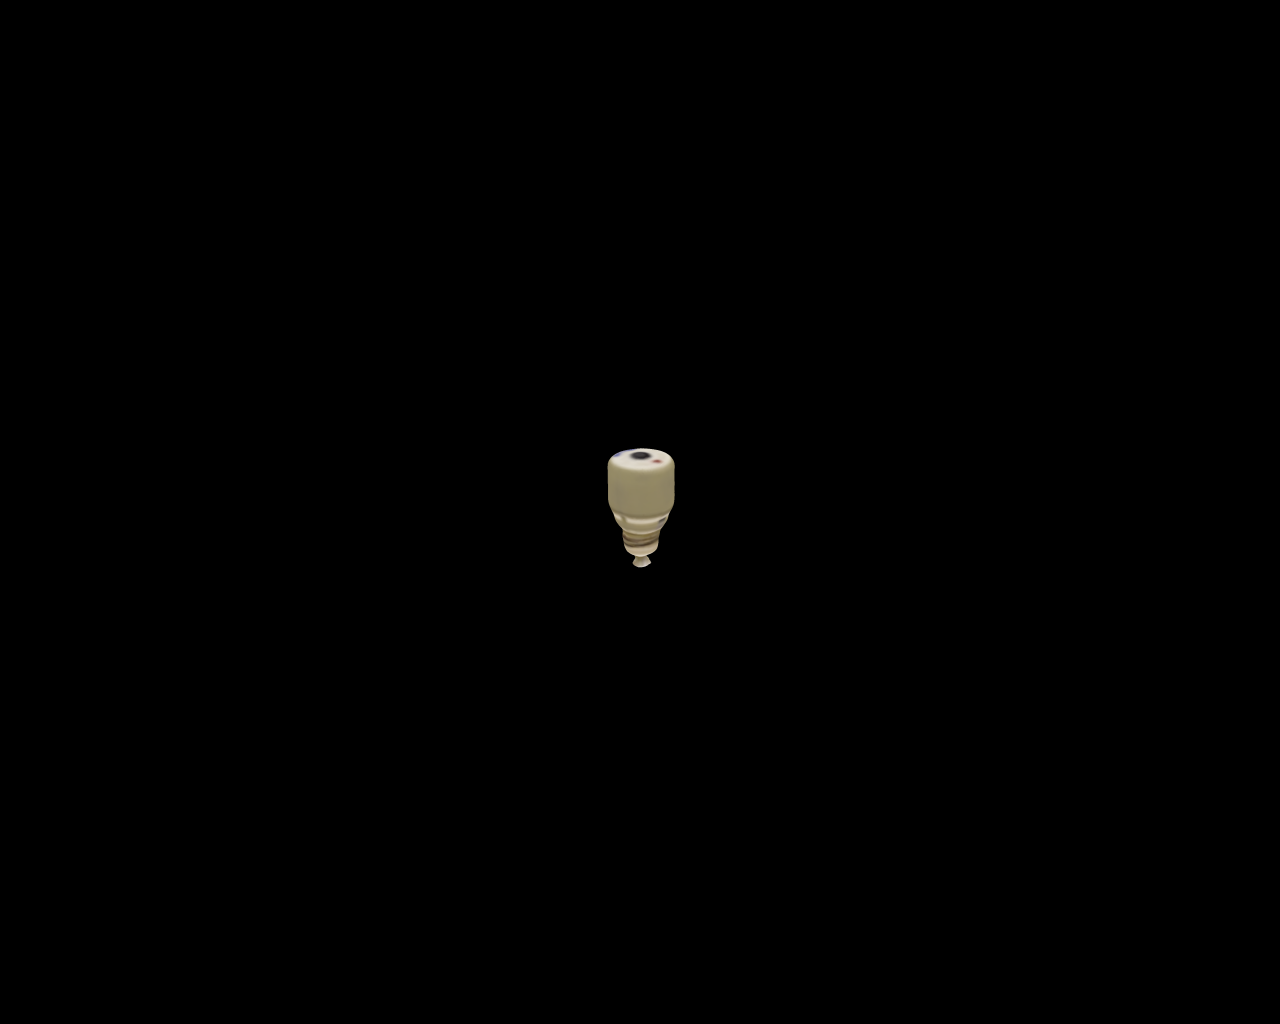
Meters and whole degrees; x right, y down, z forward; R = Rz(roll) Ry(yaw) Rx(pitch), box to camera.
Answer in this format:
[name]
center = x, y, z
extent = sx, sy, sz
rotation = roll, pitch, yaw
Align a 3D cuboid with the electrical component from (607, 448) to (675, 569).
[electrical component]
center = 0.001, -0.003, 0.650
extent = 0.040, 0.078, 0.040
rotation = 0, 24, 0
